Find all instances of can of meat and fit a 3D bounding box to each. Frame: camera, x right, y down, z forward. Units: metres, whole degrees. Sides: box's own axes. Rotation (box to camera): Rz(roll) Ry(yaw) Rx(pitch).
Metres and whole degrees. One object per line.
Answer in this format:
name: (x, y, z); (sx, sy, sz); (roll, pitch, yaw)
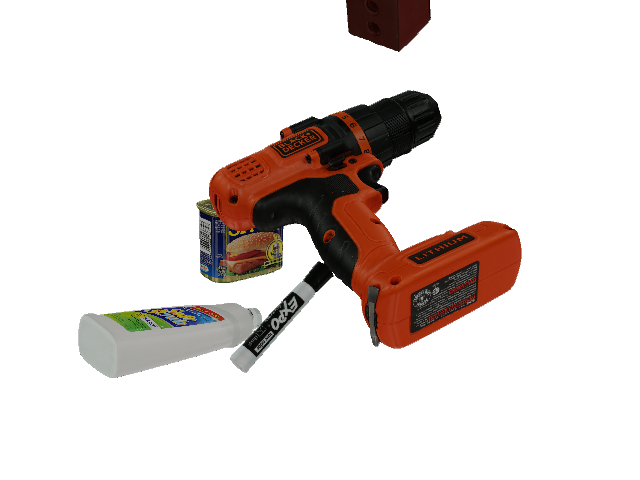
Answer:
can of meat: (-0.089, -0.004, 1.209); (0.101, 0.084, 0.058); (-12, 23, -37)

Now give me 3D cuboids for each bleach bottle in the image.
bleach bottle: (-0.192, 0.122, 1.441); (0.250, 0.068, 0.103); (-9, 24, -40)

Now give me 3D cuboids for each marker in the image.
marker: (-0.031, 0.064, 0.920); (0.020, 0.121, 0.020); (39, -17, 14)

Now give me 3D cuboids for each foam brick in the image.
foam brick: (0.055, -0.203, 0.865); (0.053, 0.051, 0.078); (25, -32, 25)

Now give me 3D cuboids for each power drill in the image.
power drill: (0.044, -0.023, 0.705); (0.184, 0.057, 0.188); (-27, 45, -20)
